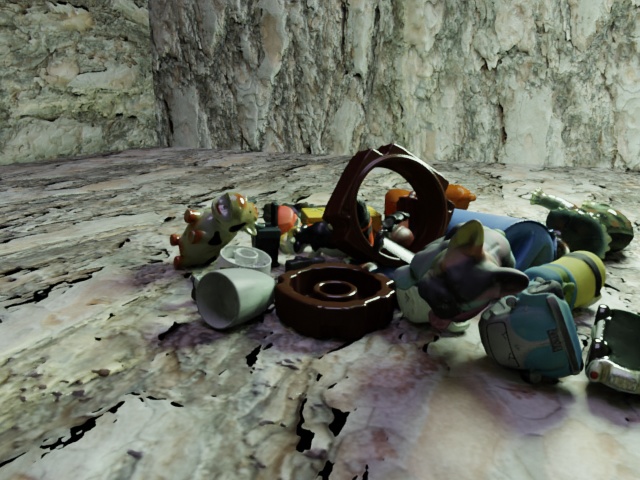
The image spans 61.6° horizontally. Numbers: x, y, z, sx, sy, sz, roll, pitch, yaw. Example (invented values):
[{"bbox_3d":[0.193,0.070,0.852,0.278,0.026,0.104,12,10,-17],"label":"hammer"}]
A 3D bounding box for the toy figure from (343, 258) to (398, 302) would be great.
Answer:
[{"bbox_3d":[0.091,0.063,0.875,0.155,0.064,0.058,11,54,49],"label":"toy figure"}]

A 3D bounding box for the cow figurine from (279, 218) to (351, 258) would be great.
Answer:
[{"bbox_3d":[-0.003,-0.001,1.010,0.167,0.098,0.068,3,57,10],"label":"cow figurine"}]

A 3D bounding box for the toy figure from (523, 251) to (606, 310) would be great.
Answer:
[{"bbox_3d":[0.358,0.068,0.802,0.180,0.089,0.082,-5,34,-32],"label":"toy figure"}]

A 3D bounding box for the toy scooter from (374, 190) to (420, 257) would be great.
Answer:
[{"bbox_3d":[0.164,-0.025,1.059,0.075,0.135,0.184,13,20,32],"label":"toy scooter"}]

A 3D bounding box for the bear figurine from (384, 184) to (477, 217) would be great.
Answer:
[{"bbox_3d":[0.241,-0.060,1.196,0.196,0.131,0.120,1,15,1],"label":"bear figurine"}]

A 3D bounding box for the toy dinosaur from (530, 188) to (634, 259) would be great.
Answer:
[{"bbox_3d":[0.565,-0.019,1.110,0.405,0.131,0.192,-3,27,-29],"label":"toy dinosaur"}]

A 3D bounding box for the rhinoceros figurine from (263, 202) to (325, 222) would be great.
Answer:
[{"bbox_3d":[-0.046,-0.057,1.311,0.190,0.073,0.112,-1,4,1],"label":"rhinoceros figurine"}]

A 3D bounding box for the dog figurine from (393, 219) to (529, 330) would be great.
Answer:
[{"bbox_3d":[0.184,0.029,0.639,0.191,0.108,0.219,-33,-9,-15],"label":"dog figurine"}]

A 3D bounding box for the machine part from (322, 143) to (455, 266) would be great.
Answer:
[{"bbox_3d":[0.123,-0.050,0.940,0.201,0.201,0.087,31,-14,-16],"label":"machine part"}]

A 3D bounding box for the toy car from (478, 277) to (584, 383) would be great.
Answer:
[{"bbox_3d":[0.244,0.104,0.649,0.103,0.109,0.161,-16,3,10],"label":"toy car"}]

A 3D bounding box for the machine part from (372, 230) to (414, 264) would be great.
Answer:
[{"bbox_3d":[0.145,0.031,0.859,0.139,0.039,0.084,30,5,-15],"label":"machine part"}]

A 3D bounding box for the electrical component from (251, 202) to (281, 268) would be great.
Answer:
[{"bbox_3d":[-0.104,-0.011,1.028,0.048,0.119,0.075,-4,18,-18],"label":"electrical component"}]

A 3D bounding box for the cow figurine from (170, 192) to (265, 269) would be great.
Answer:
[{"bbox_3d":[-0.187,-0.019,0.984,0.127,0.085,0.195,-3,-28,-37],"label":"cow figurine"}]

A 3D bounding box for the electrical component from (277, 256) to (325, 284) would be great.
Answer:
[{"bbox_3d":[-0.035,0.057,0.877,0.094,0.063,0.021,-9,18,-29],"label":"electrical component"}]

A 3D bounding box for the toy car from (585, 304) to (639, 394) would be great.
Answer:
[{"bbox_3d":[0.362,0.130,0.640,0.074,0.056,0.202,15,21,26],"label":"toy car"}]

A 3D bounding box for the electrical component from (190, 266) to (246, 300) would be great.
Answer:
[{"bbox_3d":[-0.159,0.072,0.853,0.102,0.045,0.078,-9,16,-33],"label":"electrical component"}]

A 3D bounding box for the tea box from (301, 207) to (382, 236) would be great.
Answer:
[{"bbox_3d":[0.046,-0.034,1.218,0.170,0.068,0.098,-2,14,-12],"label":"tea box"}]

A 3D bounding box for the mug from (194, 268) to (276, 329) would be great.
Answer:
[{"bbox_3d":[-0.123,0.077,0.784,0.110,0.080,0.107,15,11,34],"label":"mug"}]

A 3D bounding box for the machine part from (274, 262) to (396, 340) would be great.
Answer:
[{"bbox_3d":[0.021,0.087,0.787,0.179,0.056,0.179,1,16,0],"label":"machine part"}]
